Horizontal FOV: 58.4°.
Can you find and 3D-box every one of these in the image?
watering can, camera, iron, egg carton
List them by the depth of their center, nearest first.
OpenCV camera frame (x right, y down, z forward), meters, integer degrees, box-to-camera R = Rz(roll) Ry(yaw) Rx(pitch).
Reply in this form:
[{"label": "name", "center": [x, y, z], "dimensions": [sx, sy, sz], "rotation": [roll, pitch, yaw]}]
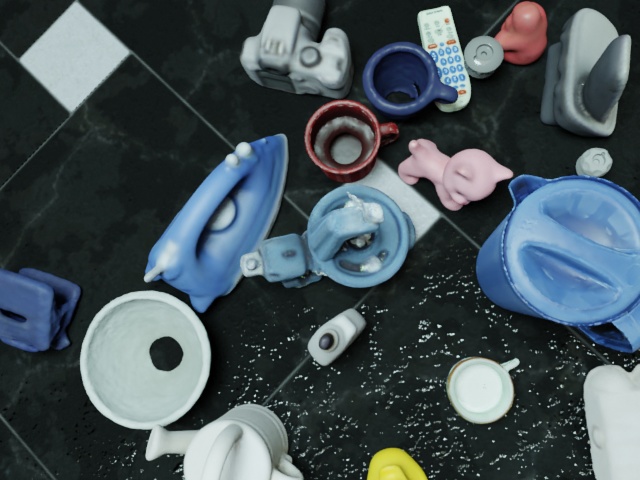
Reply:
[{"label": "watering can", "center": [-0.108, 0.251, 0.644], "dimensions": [0.172, 0.194, 0.101], "rotation": [-7, 82, 6]}, {"label": "egg carton", "center": [0.363, 0.219, 0.659], "dimensions": [0.107, 0.069, 0.150], "rotation": [-7, 82, 6]}, {"label": "iron", "center": [-0.125, -0.042, 0.709], "dimensions": [0.118, 0.141, 0.258], "rotation": [31, 87, 9]}, {"label": "camera", "center": [-0.022, -0.270, 0.747], "dimensions": [0.143, 0.101, 0.137], "rotation": [13, 85, 8]}]

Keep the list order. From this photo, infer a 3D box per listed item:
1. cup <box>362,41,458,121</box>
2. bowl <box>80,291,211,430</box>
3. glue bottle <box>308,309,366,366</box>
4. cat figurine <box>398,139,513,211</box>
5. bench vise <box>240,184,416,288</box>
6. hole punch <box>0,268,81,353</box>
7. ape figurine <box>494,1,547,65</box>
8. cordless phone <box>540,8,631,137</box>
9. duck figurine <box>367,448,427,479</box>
[{"label": "cup", "center": [0.114, -0.185, 0.724], "dimensions": [0.117, 0.095, 0.092], "rotation": [18, 85, 8]}, {"label": "bowl", "center": [-0.209, 0.149, 0.729], "dimensions": [0.167, 0.075, 0.167], "rotation": [-1, 83, 6]}, {"label": "glue bottle", "center": [0.015, 0.113, 0.658], "dimensions": [0.078, 0.173, 0.037], "rotation": [-45, 80, 0]}, {"label": "cat figurine", "center": [0.161, -0.085, 0.695], "dimensions": [0.127, 0.118, 0.067], "rotation": [31, 87, 9]}, {"label": "bench vise", "center": [0.012, 0.012, 0.648], "dimensions": [0.207, 0.220, 0.121], "rotation": [-33, 80, 2]}, {"label": "hole punch", "center": [-0.384, 0.091, 0.747], "dimensions": [0.108, 0.091, 0.101], "rotation": [16, 85, 8]}, {"label": "ape figurine", "center": [0.255, -0.267, 0.720], "dimensions": [0.078, 0.092, 0.076], "rotation": [-26, 81, 3]}, {"label": "cordless phone", "center": [0.325, -0.209, 0.658], "dimensions": [0.094, 0.185, 0.148], "rotation": [3, 83, 7]}, {"label": "duck figurine", "center": [0.093, 0.305, 0.670], "dimensions": [0.077, 0.086, 0.104], "rotation": [-16, 81, 4]}]
